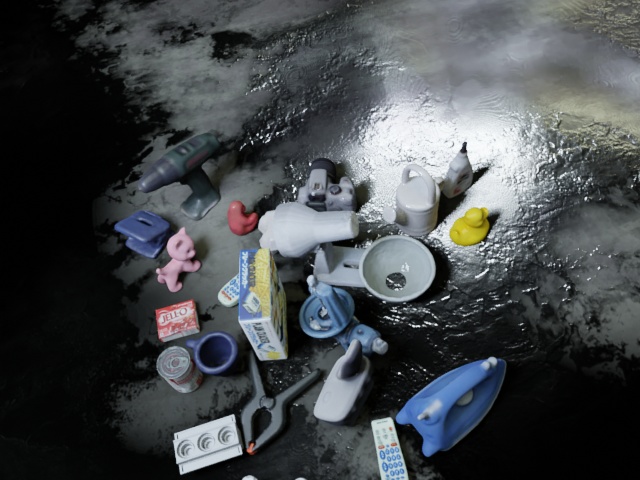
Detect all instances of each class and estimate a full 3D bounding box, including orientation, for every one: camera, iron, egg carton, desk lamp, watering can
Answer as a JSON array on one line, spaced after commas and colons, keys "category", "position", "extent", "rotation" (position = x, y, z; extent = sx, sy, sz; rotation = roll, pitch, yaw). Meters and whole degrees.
[{"category": "camera", "position": [0.019, -0.140, 1.413], "extent": [0.143, 0.101, 0.137], "rotation": [1, 58, 7]}, {"category": "iron", "position": [0.272, 0.288, 1.096], "extent": [0.258, 0.141, 0.118], "rotation": [-35, 61, -15]}, {"category": "egg carton", "position": [-0.071, -0.024, 1.370], "extent": [0.150, 0.069, 0.107], "rotation": [-10, 58, 0]}, {"category": "desk lamp", "position": [0.012, 0.004, 1.258], "extent": [0.203, 0.214, 0.118], "rotation": [3, 59, 9]}, {"category": "watering can", "position": [0.219, -0.093, 1.307], "extent": [0.100, 0.194, 0.173], "rotation": [23, 63, 19]}]

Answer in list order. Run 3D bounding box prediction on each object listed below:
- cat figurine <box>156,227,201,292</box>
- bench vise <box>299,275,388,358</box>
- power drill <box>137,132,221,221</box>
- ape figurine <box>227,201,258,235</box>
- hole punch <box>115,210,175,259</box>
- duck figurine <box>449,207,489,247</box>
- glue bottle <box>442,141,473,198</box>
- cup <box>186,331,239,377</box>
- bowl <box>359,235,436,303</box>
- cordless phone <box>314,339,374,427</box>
[{"category": "cat figurine", "position": [-0.333, 0.040, 1.331], "extent": [0.067, 0.118, 0.128], "rotation": [28, 65, 21]}, {"category": "bench vise", "position": [0.047, 0.148, 1.161], "extent": [0.207, 0.220, 0.121], "rotation": [12, 60, 14]}, {"category": "power drill", "position": [-0.322, -0.145, 1.390], "extent": [0.075, 0.209, 0.230], "rotation": [30, 66, 22]}, {"category": "ape figurine", "position": [-0.195, -0.061, 1.393], "extent": [0.077, 0.092, 0.076], "rotation": [32, 67, 23]}, {"category": "hole punch", "position": [-0.428, -0.027, 1.398], "extent": [0.108, 0.091, 0.101], "rotation": [23, 64, 19]}, {"category": "duck figurine", "position": [0.348, -0.039, 1.323], "extent": [0.105, 0.086, 0.077], "rotation": [-30, 60, -12]}, {"category": "glue bottle", "position": [0.332, -0.172, 1.356], "extent": [0.078, 0.173, 0.037], "rotation": [-34, 61, -14]}, {"category": "cup", "position": [-0.221, 0.246, 1.203], "extent": [0.117, 0.095, 0.092], "rotation": [15, 61, 15]}, {"category": "bowl", "position": [0.172, 0.076, 1.278], "extent": [0.167, 0.075, 0.167], "rotation": [-3, 58, 5]}, {"category": "cordless phone", "position": [0.044, 0.273, 1.105], "extent": [0.094, 0.185, 0.148], "rotation": [18, 62, 17]}]
